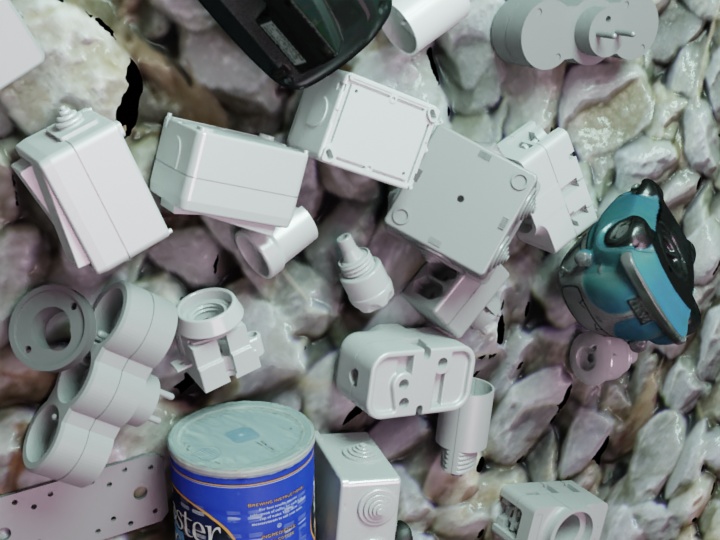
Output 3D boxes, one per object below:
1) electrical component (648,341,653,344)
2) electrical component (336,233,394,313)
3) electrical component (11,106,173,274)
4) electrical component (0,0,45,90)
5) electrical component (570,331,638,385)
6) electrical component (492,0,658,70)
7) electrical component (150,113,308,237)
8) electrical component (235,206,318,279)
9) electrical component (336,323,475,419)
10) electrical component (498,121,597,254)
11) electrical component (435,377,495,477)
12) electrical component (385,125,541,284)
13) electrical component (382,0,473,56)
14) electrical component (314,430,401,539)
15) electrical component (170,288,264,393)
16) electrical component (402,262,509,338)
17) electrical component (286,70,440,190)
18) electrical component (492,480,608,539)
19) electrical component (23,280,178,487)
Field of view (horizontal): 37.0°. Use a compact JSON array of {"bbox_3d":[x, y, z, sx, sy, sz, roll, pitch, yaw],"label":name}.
[{"bbox_3d":[0.246,0.036,0.953,0.045,0.055,0.045,-11,112,-29],"label":"electrical component"},{"bbox_3d":[0.000,0.000,0.801,0.035,0.035,0.061,-36,119,-17],"label":"electrical component"},{"bbox_3d":[-0.170,-0.053,0.660,0.061,0.062,0.096,-32,120,-19],"label":"electrical component"},{"bbox_3d":[-0.240,-0.133,0.596,0.100,0.048,0.099,-38,122,-16],"label":"electrical component"},{"bbox_3d":[0.222,0.077,0.960,0.062,0.048,0.048,-1,107,-38],"label":"electrical component"},{"bbox_3d":[0.177,-0.183,0.824,0.138,0.074,0.052,-12,112,-28],"label":"electrical component"},{"bbox_3d":[-0.082,-0.061,0.712,0.096,0.062,0.061,9,101,-34],"label":"electrical component"},{"bbox_3d":[-0.058,-0.023,0.754,0.046,0.040,0.040,-38,122,-22],"label":"electrical component"},{"bbox_3d":[0.033,0.076,0.831,0.095,0.059,0.053,-2,107,-31],"label":"electrical component"},{"bbox_3d":[0.142,-0.064,0.857,0.056,0.050,0.089,-36,121,-16],"label":"electrical component"},{"bbox_3d":[0.085,0.134,0.894,0.043,0.043,0.081,-4,108,-31],"label":"electrical component"},{"bbox_3d":[0.075,-0.049,0.793,0.100,0.048,0.099,29,89,9],"label":"electrical component"},{"bbox_3d":[0.056,-0.193,0.764,0.081,0.043,0.043,-38,122,-16],"label":"electrical component"},{"bbox_3d":[-0.007,0.178,0.819,0.048,0.100,0.099,0,107,-18],"label":"electrical component"},{"bbox_3d":[-0.101,0.046,0.747,0.066,0.048,0.055,-25,125,-22],"label":"electrical component"},{"bbox_3d":[0.086,0.022,0.853,0.065,0.047,0.077,-51,125,-7],"label":"electrical component"},{"bbox_3d":[0.005,-0.099,0.753,0.096,0.061,0.061,15,98,-35],"label":"electrical component"},{"bbox_3d":[0.175,0.226,0.974,0.089,0.056,0.050,4,104,-33],"label":"electrical component"},{"bbox_3d":[-0.159,0.082,0.718,0.074,0.052,0.138,28,90,-35],"label":"electrical component"}]
